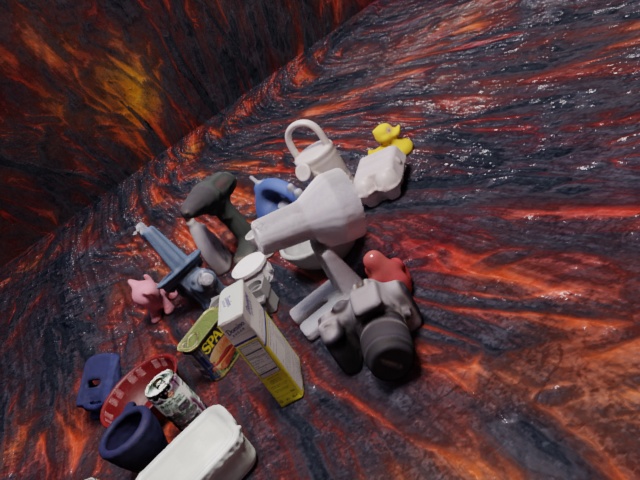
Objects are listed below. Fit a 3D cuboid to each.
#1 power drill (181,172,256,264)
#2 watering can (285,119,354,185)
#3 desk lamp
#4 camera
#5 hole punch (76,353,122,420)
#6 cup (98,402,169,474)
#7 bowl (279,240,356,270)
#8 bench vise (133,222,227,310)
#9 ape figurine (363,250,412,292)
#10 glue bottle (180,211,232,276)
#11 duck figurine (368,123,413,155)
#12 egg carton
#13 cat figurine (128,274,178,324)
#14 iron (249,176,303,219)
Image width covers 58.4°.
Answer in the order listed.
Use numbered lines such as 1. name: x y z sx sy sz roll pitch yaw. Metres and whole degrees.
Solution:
1. power drill: -0.214 -0.051 1.298 0.075 0.209 0.229 -24 28 19
2. watering can: -0.007 -0.185 1.306 0.101 0.194 0.172 -29 26 9
3. desk lamp: -0.001 0.017 0.931 0.203 0.214 0.117 -38 26 -8
4. camera: 0.069 0.128 0.790 0.143 0.101 0.136 -29 26 10
5. hole punch: -0.413 0.280 1.094 0.108 0.091 0.101 -16 31 32
6. cup: -0.272 0.309 0.877 0.091 0.095 0.117 -34 26 0
7. bowl: 0.010 0.004 1.100 0.167 0.075 0.167 -26 27 15
8. bench vise: -0.284 0.045 1.200 0.206 0.220 0.122 -9 35 40
9. ape figurine: 0.099 0.052 0.895 0.078 0.092 0.076 -36 26 -4
10. glue bottle: -0.264 -0.002 1.312 0.037 0.173 0.078 -28 27 12
11. duck figurine: 0.151 -0.225 1.317 0.104 0.086 0.077 -25 28 18
12. egg carton: 0.130 -0.137 1.209 0.107 0.069 0.150 -20 29 26
13. cat figurine: -0.387 0.121 1.304 0.067 0.118 0.127 -32 26 4
14. iron: -0.065 -0.081 1.254 0.119 0.142 0.257 -45 28 -21
